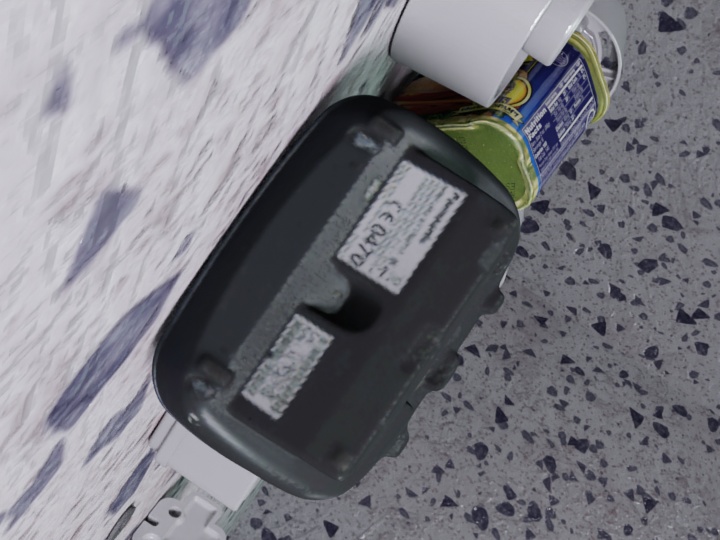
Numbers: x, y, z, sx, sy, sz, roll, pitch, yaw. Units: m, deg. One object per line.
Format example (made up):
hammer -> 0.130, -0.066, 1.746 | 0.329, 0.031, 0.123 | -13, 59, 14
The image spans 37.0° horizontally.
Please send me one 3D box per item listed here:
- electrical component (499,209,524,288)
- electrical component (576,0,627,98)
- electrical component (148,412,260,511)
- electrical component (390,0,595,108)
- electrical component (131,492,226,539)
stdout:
electrical component -> 0.053, -0.037, 0.691 | 0.060, 0.108, 0.108 | -61, 180, -33
electrical component -> 0.104, -0.129, 0.625 | 0.064, 0.099, 0.099 | -61, -179, -42
electrical component -> -0.044, 0.050, 0.551 | 0.108, 0.056, 0.109 | -57, 176, 15
electrical component -> 0.068, -0.121, 0.463 | 0.108, 0.060, 0.108 | -56, 176, -5
electrical component -> -0.129, 0.197, 0.731 | 0.078, 0.058, 0.057 | -53, 172, -49
